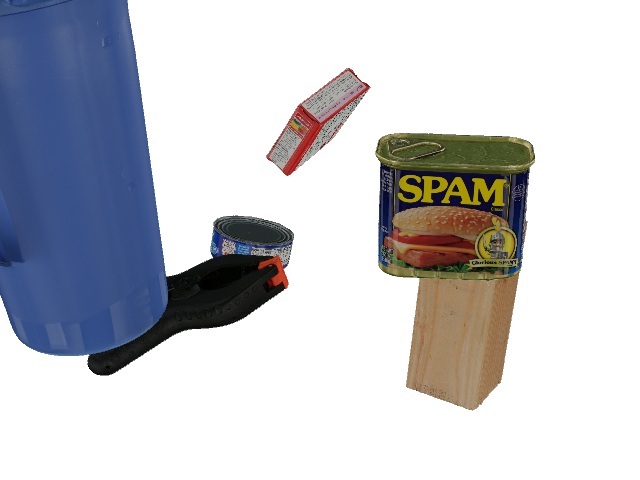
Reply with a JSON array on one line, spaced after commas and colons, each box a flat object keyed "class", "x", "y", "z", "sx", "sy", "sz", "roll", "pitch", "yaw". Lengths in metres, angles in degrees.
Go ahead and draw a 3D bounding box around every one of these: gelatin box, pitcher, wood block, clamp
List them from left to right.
[{"class": "pitcher", "x": -0.176, "y": -0.046, "z": 0.673, "sx": 0.149, "sy": 0.243, "sz": 0.145, "roll": -10, "pitch": 28, "yaw": -7}, {"class": "clamp", "x": -0.113, "y": 0.055, "z": 0.870, "sx": 0.171, "sy": 0.039, "sz": 0.120, "roll": -14, "pitch": 38, "yaw": 13}, {"class": "gelatin box", "x": -0.003, "y": -0.108, "z": 0.961, "sx": 0.089, "sy": 0.030, "sz": 0.073, "roll": -44, "pitch": -6, "yaw": -44}, {"class": "wood block", "x": 0.166, "y": 0.074, "z": 1.216, "sx": 0.090, "sy": 0.206, "sz": 0.090, "roll": 17, "pitch": 25, "yaw": 26}]

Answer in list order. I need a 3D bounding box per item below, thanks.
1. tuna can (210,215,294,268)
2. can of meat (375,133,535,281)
[{"class": "tuna can", "x": -0.072, "y": 0.004, "z": 1.122, "sx": 0.086, "sy": 0.034, "sz": 0.086, "roll": 10, "pitch": 18, "yaw": -3}, {"class": "can of meat", "x": 0.087, "y": -0.022, "z": 0.709, "sx": 0.102, "sy": 0.084, "sz": 0.057, "roll": 3, "pitch": 25, "yaw": 6}]
